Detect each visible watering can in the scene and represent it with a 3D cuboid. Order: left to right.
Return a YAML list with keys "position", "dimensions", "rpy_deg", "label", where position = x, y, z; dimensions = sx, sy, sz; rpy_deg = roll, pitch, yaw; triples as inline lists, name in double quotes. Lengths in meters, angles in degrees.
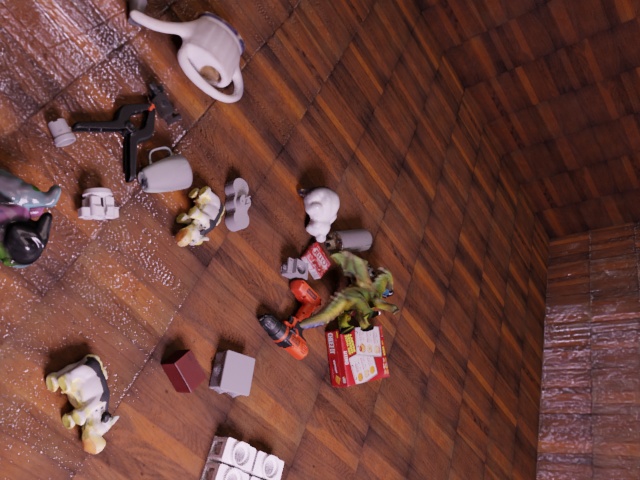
- position: [-0.317, -0.517, 1.351]
  dimensions: [0.342, 0.103, 0.229]
  rpy_deg: [41, 47, -36]
  label: "watering can"

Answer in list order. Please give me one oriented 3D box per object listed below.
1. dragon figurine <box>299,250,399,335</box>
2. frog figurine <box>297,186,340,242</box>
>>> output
- position: [0.086, 0.143, 1.531]
  dimensions: [0.410, 0.120, 0.248]
  rpy_deg: [5, 52, -37]
  label: "dragon figurine"
- position: [0.005, -0.079, 1.567]
  dimensions: [0.135, 0.122, 0.162]
  rpy_deg: [43, 33, -59]
  label: "frog figurine"
